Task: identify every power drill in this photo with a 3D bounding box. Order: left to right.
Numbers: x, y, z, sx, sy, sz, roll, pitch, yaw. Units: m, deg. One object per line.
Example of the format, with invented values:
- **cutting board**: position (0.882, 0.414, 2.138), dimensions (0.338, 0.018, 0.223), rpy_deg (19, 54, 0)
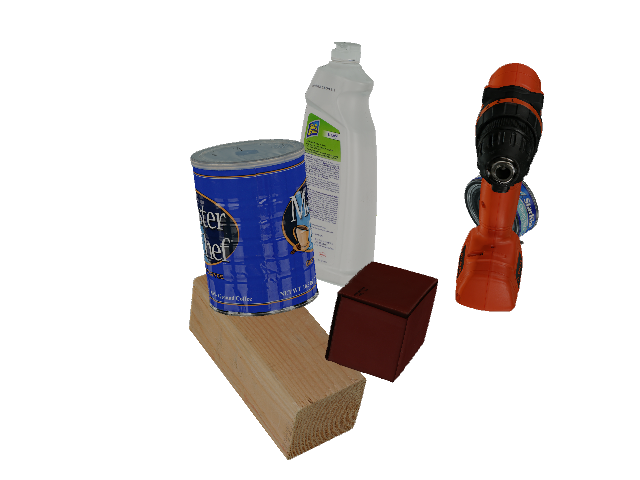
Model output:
- **power drill**: position (0.151, -0.036, 0.895), dimensions (0.057, 0.188, 0.184), rpy_deg (10, 32, 10)

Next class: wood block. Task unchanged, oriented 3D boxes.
- **wood block**: position (-0.051, 0.123, 1.164), dimensions (0.090, 0.090, 0.206), rpy_deg (-21, 51, -29)

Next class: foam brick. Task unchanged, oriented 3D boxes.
- **foam brick**: position (0.043, 0.054, 0.743), dimensions (0.053, 0.051, 0.078), rpy_deg (16, 21, 17)

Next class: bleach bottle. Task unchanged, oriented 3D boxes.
- **bleach bottle**: position (0.022, -0.084, 1.144), dimensions (0.103, 0.251, 0.067), rpy_deg (18, 19, 38)

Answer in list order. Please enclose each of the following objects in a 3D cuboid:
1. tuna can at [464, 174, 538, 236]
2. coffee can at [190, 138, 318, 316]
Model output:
- **tuna can**: position (0.205, -0.040, 1.214), dimensions (0.033, 0.086, 0.086), rpy_deg (-33, 15, -25)
- **coffee can**: position (-0.059, -0.014, 0.970), dimensions (0.103, 0.140, 0.103), rpy_deg (-5, 15, 1)
